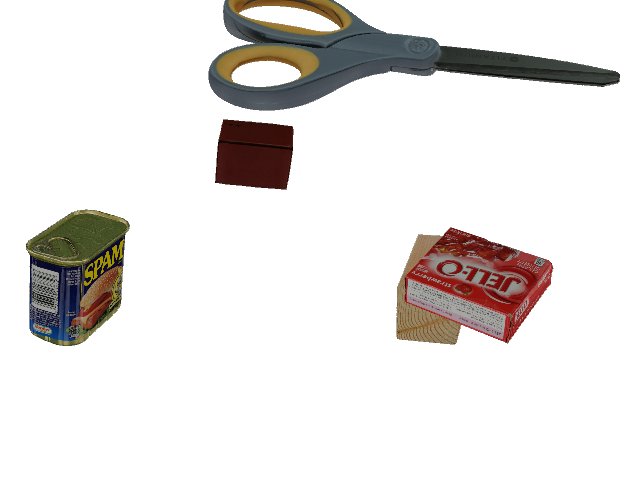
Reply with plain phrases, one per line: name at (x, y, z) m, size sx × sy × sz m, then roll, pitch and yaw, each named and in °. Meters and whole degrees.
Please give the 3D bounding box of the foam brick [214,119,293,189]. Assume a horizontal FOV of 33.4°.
foam brick at (-0.069, -0.091, 1.121) m, size 0.078 × 0.051 × 0.053 m, roll 6°, pitch 31°, yaw -2°

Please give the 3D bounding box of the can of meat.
can of meat at (-0.210, 0.032, 0.926) m, size 0.057 × 0.084 × 0.102 m, roll 15°, pitch 26°, yaw 13°

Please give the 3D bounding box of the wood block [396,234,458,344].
wood block at (0.176, 0.070, 1.621) m, size 0.091 × 0.090 × 0.206 m, roll 4°, pitch 22°, yaw 12°

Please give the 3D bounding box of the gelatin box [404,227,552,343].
gelatin box at (0.119, 0.031, 0.803) m, size 0.089 × 0.030 × 0.073 m, roll 20°, pitch 43°, yaw 27°

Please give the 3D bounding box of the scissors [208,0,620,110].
scissors at (0.033, -0.081, 0.517) m, size 0.202 × 0.016 × 0.096 m, roll 21°, pitch 52°, yaw 20°
